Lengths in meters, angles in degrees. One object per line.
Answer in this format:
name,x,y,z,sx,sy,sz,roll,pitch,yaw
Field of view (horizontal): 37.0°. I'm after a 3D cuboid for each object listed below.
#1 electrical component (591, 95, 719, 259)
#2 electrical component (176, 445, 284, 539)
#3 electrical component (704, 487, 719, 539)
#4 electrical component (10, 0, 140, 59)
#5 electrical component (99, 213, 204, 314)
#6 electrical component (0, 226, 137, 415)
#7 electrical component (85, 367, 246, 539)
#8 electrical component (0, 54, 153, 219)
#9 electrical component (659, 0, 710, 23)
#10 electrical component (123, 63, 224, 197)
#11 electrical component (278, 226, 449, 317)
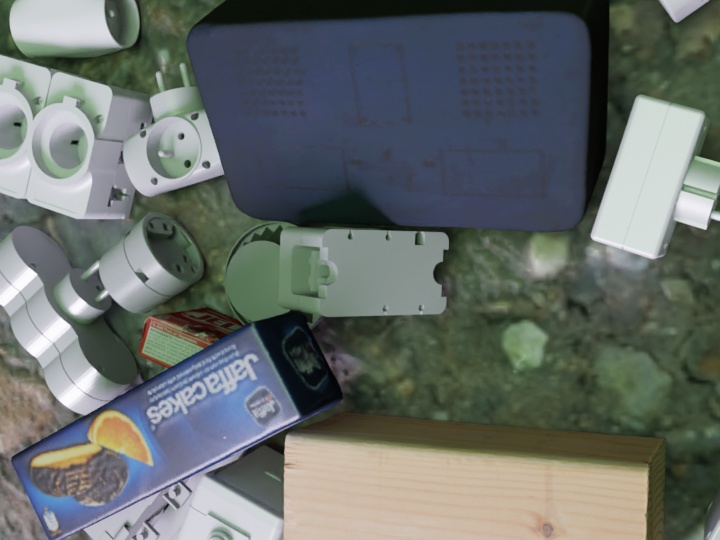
electrical component,0.180,-0.045,0.597,0.076,0.047,0.083,20,99,20
electrical component,-0.067,0.155,0.676,0.062,0.096,0.061,25,101,19
electrical component,0.232,0.108,0.567,0.057,0.078,0.113,28,102,15
electrical component,-0.196,-0.189,0.740,0.077,0.044,0.079,-1,92,21
electrical component,-0.141,-0.003,0.722,0.047,0.055,0.055,-34,80,23
electrical component,-0.199,0.024,0.746,0.074,0.052,0.138,-40,78,18
electrical component,-0.135,0.129,0.720,0.079,0.063,0.121,41,106,14
electrical component,-0.229,-0.098,0.748,0.150,0.062,0.089,18,99,20
electrical component,0.171,-0.193,0.590,0.059,0.054,0.095,-35,80,19
electrical component,-0.117,-0.096,0.713,0.077,0.044,0.079,-14,87,21
electrical component,0.000,0.000,0.644,0.056,0.089,0.050,7,95,56
